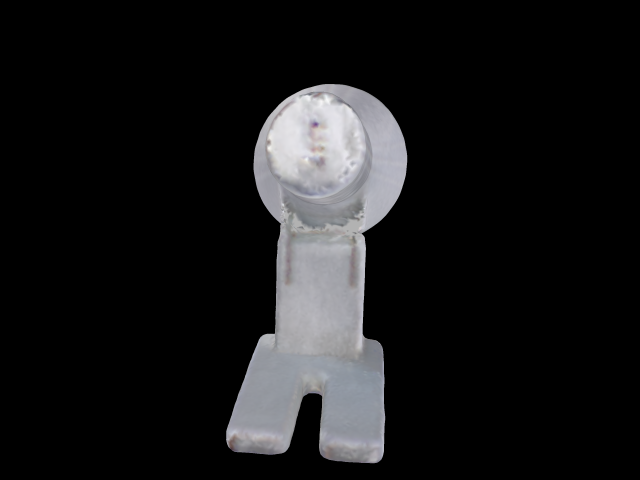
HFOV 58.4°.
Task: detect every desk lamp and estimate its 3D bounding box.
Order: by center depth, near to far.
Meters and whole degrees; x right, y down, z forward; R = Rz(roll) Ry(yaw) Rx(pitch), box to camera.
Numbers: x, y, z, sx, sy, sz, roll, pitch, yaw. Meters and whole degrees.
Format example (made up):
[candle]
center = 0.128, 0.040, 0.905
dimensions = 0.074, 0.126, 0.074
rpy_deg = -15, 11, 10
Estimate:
[desk lamp]
center = 0.004, 0.001, 0.400
dimensions = 0.118, 0.214, 0.203
rpy_deg = 1, 20, 4
